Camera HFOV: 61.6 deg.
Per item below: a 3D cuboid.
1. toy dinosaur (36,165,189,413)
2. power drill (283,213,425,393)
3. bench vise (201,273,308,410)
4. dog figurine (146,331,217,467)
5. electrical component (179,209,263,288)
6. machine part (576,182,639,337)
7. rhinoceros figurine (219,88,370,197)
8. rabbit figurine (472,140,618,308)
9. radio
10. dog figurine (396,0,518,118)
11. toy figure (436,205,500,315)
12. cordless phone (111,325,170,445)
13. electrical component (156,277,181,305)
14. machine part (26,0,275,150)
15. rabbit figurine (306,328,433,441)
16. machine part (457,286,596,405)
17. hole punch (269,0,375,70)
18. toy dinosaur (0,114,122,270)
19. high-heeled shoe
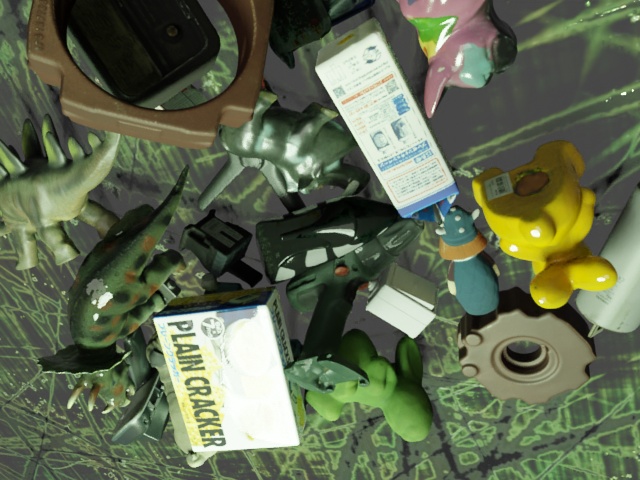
[{"bbox_3d":[-0.298,0.079,0.770,0.131,0.192,0.404,26,123,3],"label":"toy dinosaur"},{"bbox_3d":[0.032,0.079,0.680,0.086,0.207,0.232,31,141,-31],"label":"power drill"},{"bbox_3d":[-0.119,0.145,0.821,0.224,0.129,0.240,4,129,17],"label":"bench vise"},{"bbox_3d":[-0.235,0.260,0.904,0.121,0.172,0.190,-37,112,21],"label":"dog figurine"},{"bbox_3d":[-0.132,0.016,0.761,0.119,0.075,0.047,35,127,11],"label":"electrical component"},{"bbox_3d":[0.363,0.021,0.614,0.079,0.079,0.243,16,125,7],"label":"machine part"},{"bbox_3d":[-0.022,-0.108,0.632,0.190,0.073,0.112,18,101,-26],"label":"rhinoceros figurine"},{"bbox_3d":[0.268,-0.001,0.603,0.122,0.162,0.173,-26,129,17],"label":"rabbit figurine"},{"bbox_3d":[-0.215,-0.259,0.571,0.229,0.131,0.073,58,164,-11],"label":"radio"},{"bbox_3d":[0.100,-0.237,0.521,0.192,0.108,0.219,8,126,12],"label":"dog figurine"},{"bbox_3d":[0.185,0.023,0.685,0.058,0.064,0.154,11,128,58],"label":"toy figure"},{"bbox_3d":[-0.317,0.247,0.930,0.089,0.147,0.184,2,124,6],"label":"cordless phone"},{"bbox_3d":[-0.261,0.085,0.887,0.063,0.021,0.094,-31,106,30],"label":"electrical component"},{"bbox_3d":[-0.153,-0.196,0.508,0.201,0.087,0.201,10,87,-18],"label":"machine part"},{"bbox_3d":[0.088,0.215,0.777,0.170,0.159,0.121,34,128,13],"label":"rabbit figurine"},{"bbox_3d":[0.280,0.149,0.735,0.180,0.056,0.179,7,123,11],"label":"machine part"},{"bbox_3d":[-0.018,-0.267,0.560,0.116,0.092,0.142,6,134,54],"label":"hole punch"},{"bbox_3d":[-0.387,-0.068,0.763,0.472,0.105,0.198,-14,115,34],"label":"toy dinosaur"},{"bbox_3d":[-0.001,-0.002,0.705,0.145,0.249,0.086,-13,85,-16],"label":"high-heeled shoe"}]
